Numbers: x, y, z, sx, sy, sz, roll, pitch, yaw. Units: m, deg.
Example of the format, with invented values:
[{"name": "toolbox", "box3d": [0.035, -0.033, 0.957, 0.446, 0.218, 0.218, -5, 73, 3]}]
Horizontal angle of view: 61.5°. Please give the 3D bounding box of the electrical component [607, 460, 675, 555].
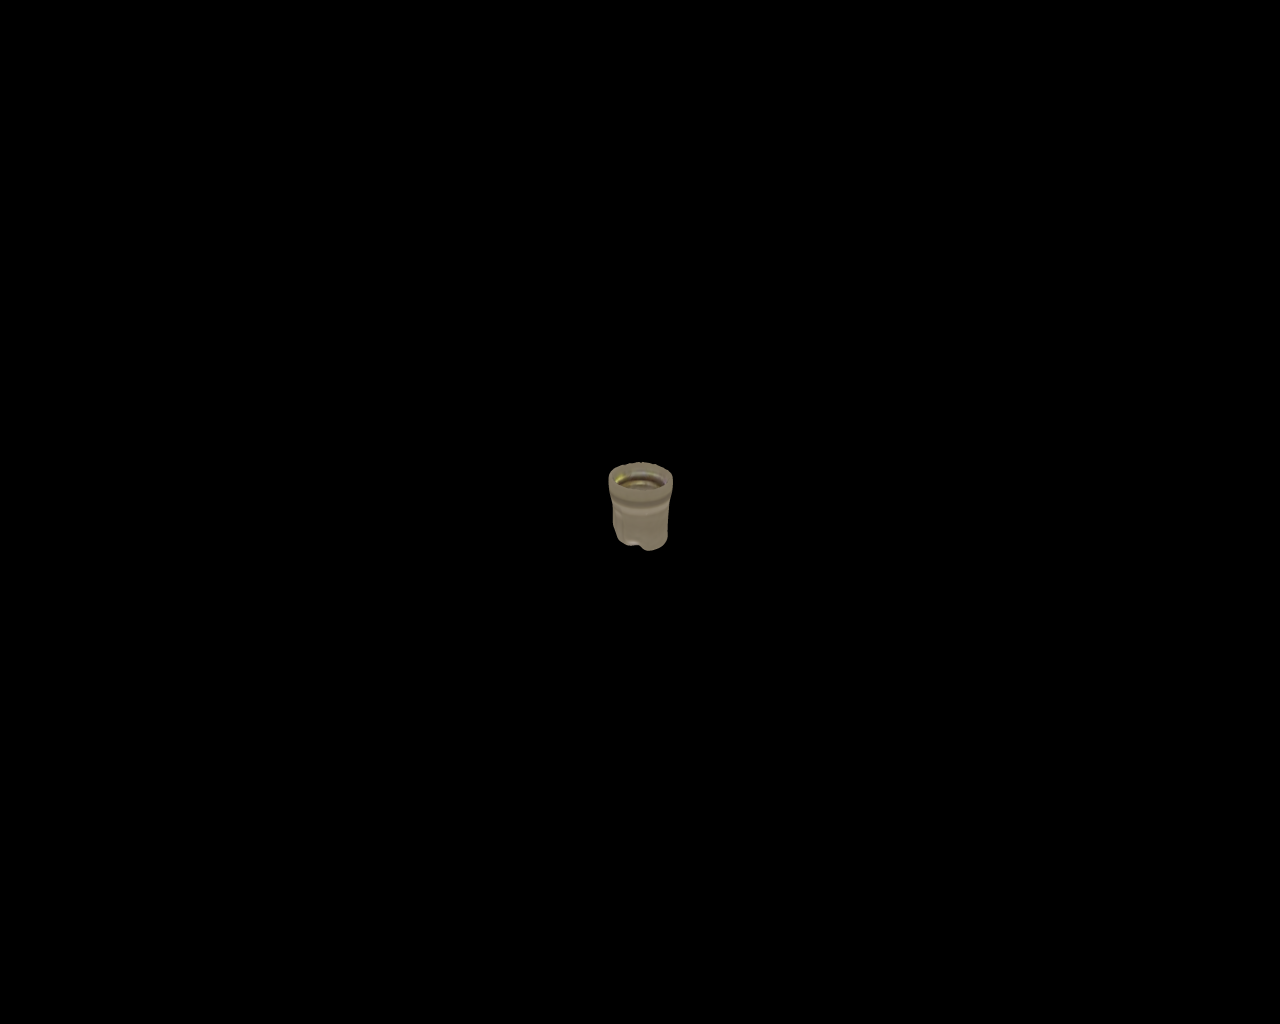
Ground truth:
[{"name": "electrical component", "box3d": [0.001, -0.003, 0.650, 0.040, 0.046, 0.040, 0, 29, 0]}]
